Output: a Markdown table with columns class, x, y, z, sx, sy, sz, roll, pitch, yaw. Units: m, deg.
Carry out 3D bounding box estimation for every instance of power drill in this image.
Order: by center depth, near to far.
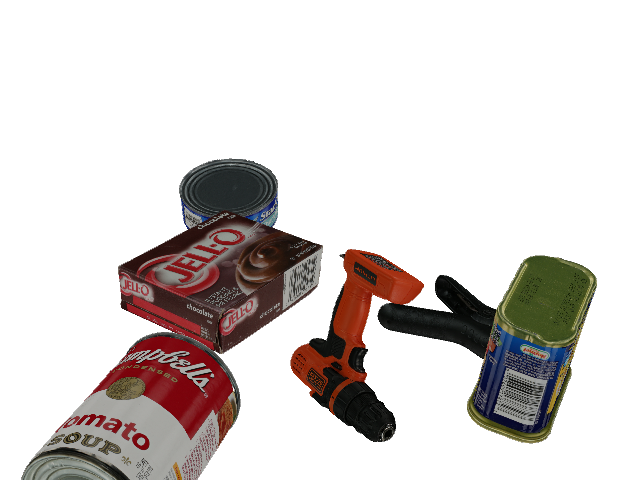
| class | x | y | z | sx | sy | sz | roll | pitch | yaw |
| --- | --- | --- | --- | --- | --- | --- | --- | --- | --- |
| power drill | 0.050 | 0.118 | 1.238 | 0.057 | 0.188 | 0.185 | 13 | 15 | -41 |

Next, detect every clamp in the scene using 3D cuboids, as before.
| class | x | y | z | sx | sy | sz | roll | pitch | yaw |
| --- | --- | --- | --- | --- | --- | --- | --- | --- | --- |
| clamp | 0.151 | 0.077 | 0.992 | 0.172 | 0.039 | 0.120 | 20 | 31 | 21 |

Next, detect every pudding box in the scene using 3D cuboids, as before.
| class | x | y | z | sx | sy | sz | roll | pitch | yaw |
| --- | --- | --- | --- | --- | --- | --- | --- | --- | --- |
| pudding box | -0.066 | 0.025 | 0.722 | 0.090 | 0.039 | 0.113 | 21 | 31 | 29 |

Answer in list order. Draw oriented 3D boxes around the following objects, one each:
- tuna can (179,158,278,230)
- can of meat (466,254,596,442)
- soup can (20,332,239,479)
| class | x | y | z | sx | sy | sz | roll | pitch | yaw |
| --- | --- | --- | --- | --- | --- | --- | --- | --- | --- |
| tuna can | -0.079 | -0.034 | 0.934 | 0.086 | 0.034 | 0.086 | -1 | 39 | 0 |
| can of meat | 0.142 | 0.069 | 0.710 | 0.057 | 0.084 | 0.102 | 19 | 35 | 16 |
| soup can | -0.090 | 0.100 | 0.519 | 0.069 | 0.068 | 0.102 | 0 | 26 | 22 |
